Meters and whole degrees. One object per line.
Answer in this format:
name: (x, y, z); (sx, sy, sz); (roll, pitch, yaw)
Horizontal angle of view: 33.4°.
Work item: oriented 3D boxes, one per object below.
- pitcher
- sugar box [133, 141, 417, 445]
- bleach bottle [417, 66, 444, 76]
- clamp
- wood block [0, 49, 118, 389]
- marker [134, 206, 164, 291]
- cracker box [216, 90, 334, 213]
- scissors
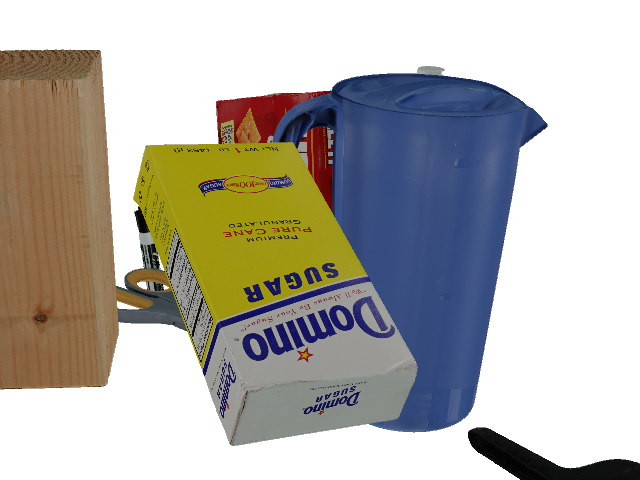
pitcher: (0.057, 0.007, 0.756); (0.149, 0.243, 0.144); (17, 23, 32)
sugar box: (-0.028, 0.018, 0.551); (0.093, 0.048, 0.176); (-5, 43, -26)
bleach bottle: (0.108, -0.069, 1.203); (0.102, 0.251, 0.068); (-7, 22, -25)
clamp: (0.203, 0.223, 0.865); (0.210, 0.036, 0.164); (2, 37, 24)
wood block: (-0.187, -0.014, 0.700); (0.090, 0.206, 0.090); (-1, 22, -5)
marker: (-0.187, 0.019, 1.171); (0.020, 0.121, 0.020); (-5, 21, 2)
cracker box: (-0.028, -0.062, 1.049); (0.072, 0.164, 0.214); (-7, 8, -29)
scissors: (-0.101, 0.059, 0.885); (0.202, 0.016, 0.096); (12, 24, 15)
